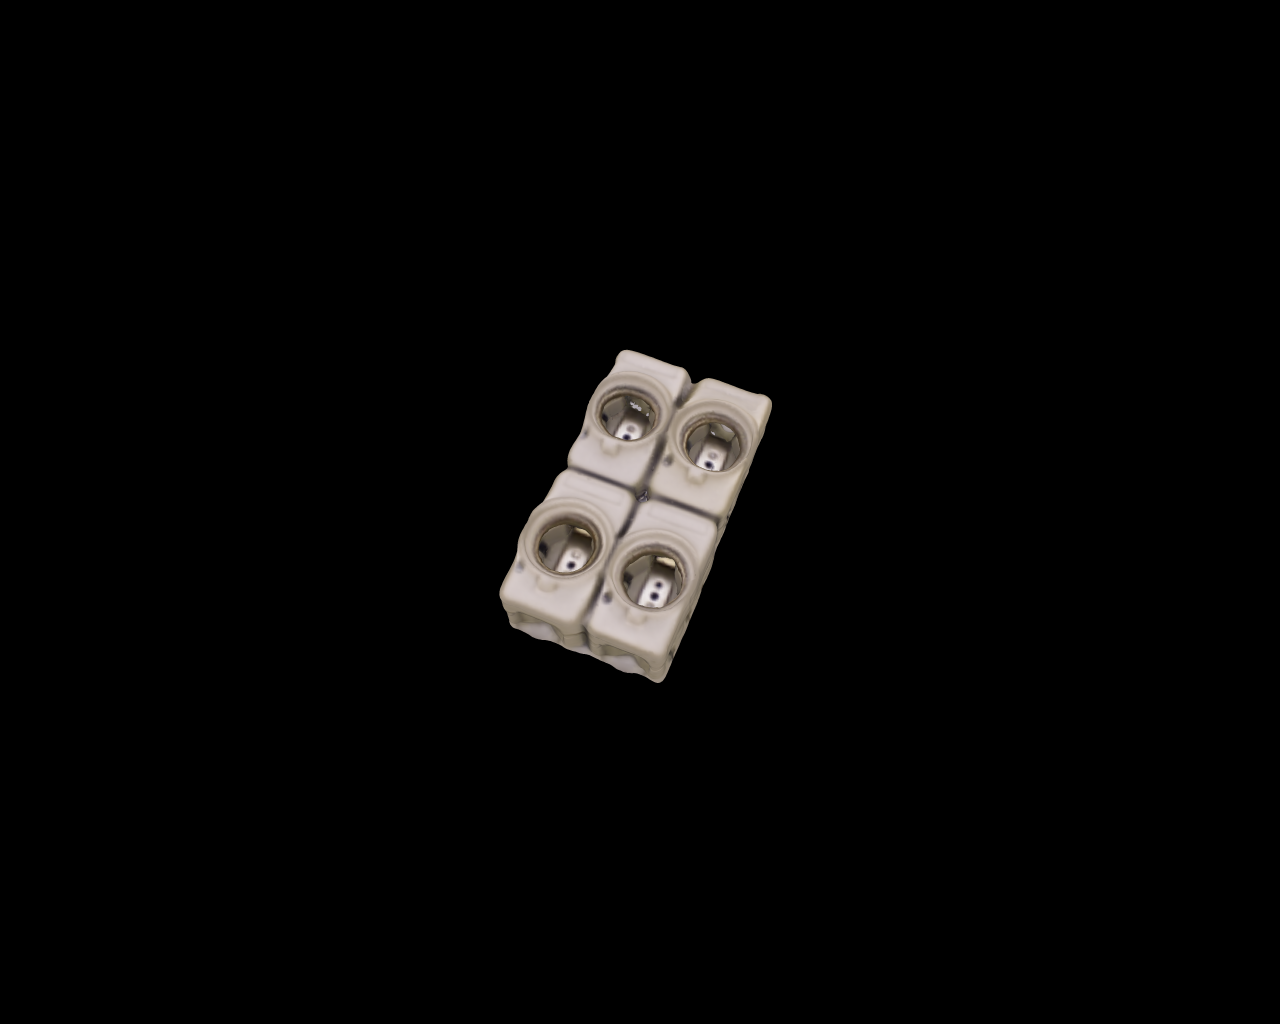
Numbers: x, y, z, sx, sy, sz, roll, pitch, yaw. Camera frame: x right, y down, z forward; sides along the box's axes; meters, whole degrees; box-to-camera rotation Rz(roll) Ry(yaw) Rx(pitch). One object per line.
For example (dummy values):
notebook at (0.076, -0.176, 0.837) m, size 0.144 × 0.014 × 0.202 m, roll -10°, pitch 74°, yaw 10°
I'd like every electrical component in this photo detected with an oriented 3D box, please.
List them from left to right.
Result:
electrical component at (0.001, -0.003, 0.650) m, size 0.105 × 0.186 × 0.060 m, roll 20°, pitch -24°, yaw 9°
